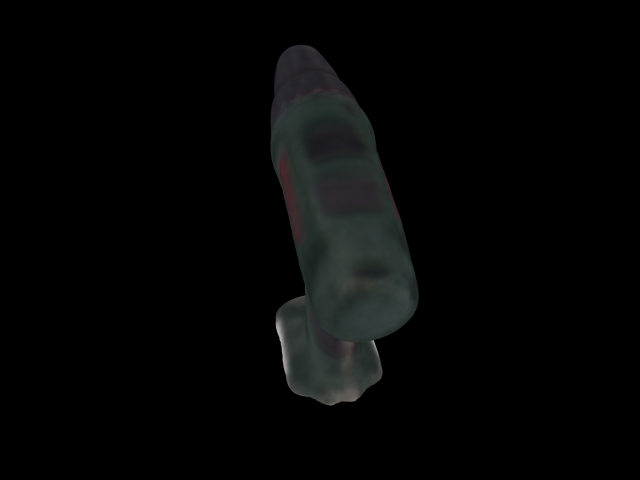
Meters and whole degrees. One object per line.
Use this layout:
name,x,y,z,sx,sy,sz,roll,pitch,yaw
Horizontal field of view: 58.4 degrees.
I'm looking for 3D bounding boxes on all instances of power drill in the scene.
power drill,0.004,0.001,0.400,0.076,0.208,0.229,-8,39,-9
